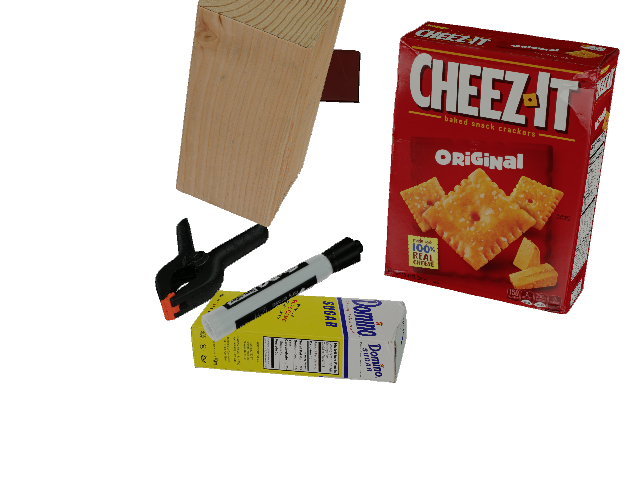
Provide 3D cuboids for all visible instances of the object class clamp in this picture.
[{"bbox_3d":[-0.132,0.028,1.245,0.120,0.039,0.171,-6,38,19],"label":"clamp"}]

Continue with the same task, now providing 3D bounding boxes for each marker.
[{"bbox_3d":[-0.022,0.030,0.701,0.121,0.020,0.020,-28,11,-22],"label":"marker"}]

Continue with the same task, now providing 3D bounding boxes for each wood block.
[{"bbox_3d":[-0.051,-0.119,0.860,0.091,0.090,0.206,23,-39,5],"label":"wood block"}]

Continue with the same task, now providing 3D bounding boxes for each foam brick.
[{"bbox_3d":[-0.001,-0.165,1.068,0.078,0.051,0.053,1,12,-4],"label":"foam brick"}]

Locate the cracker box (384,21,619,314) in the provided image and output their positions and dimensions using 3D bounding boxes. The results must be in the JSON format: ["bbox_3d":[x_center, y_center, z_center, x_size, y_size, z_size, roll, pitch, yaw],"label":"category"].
[{"bbox_3d":[0.143,-0.059,0.878,0.164,0.214,0.072,13,27,23],"label":"cracker box"}]

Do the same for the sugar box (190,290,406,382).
[{"bbox_3d":[-0.016,0.081,0.930,0.176,0.048,0.093,0,19,10],"label":"sugar box"}]
